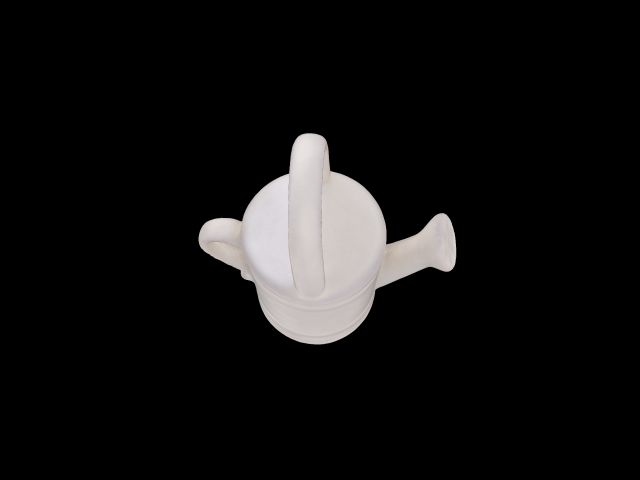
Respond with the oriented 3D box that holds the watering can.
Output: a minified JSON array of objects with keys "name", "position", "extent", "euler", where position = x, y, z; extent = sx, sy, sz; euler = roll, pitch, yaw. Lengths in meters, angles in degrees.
[{"name":"watering can","position":[0.004,-0.001,0.401],"extent":[0.173,0.194,0.101],"euler":[-16,67,-7]}]
